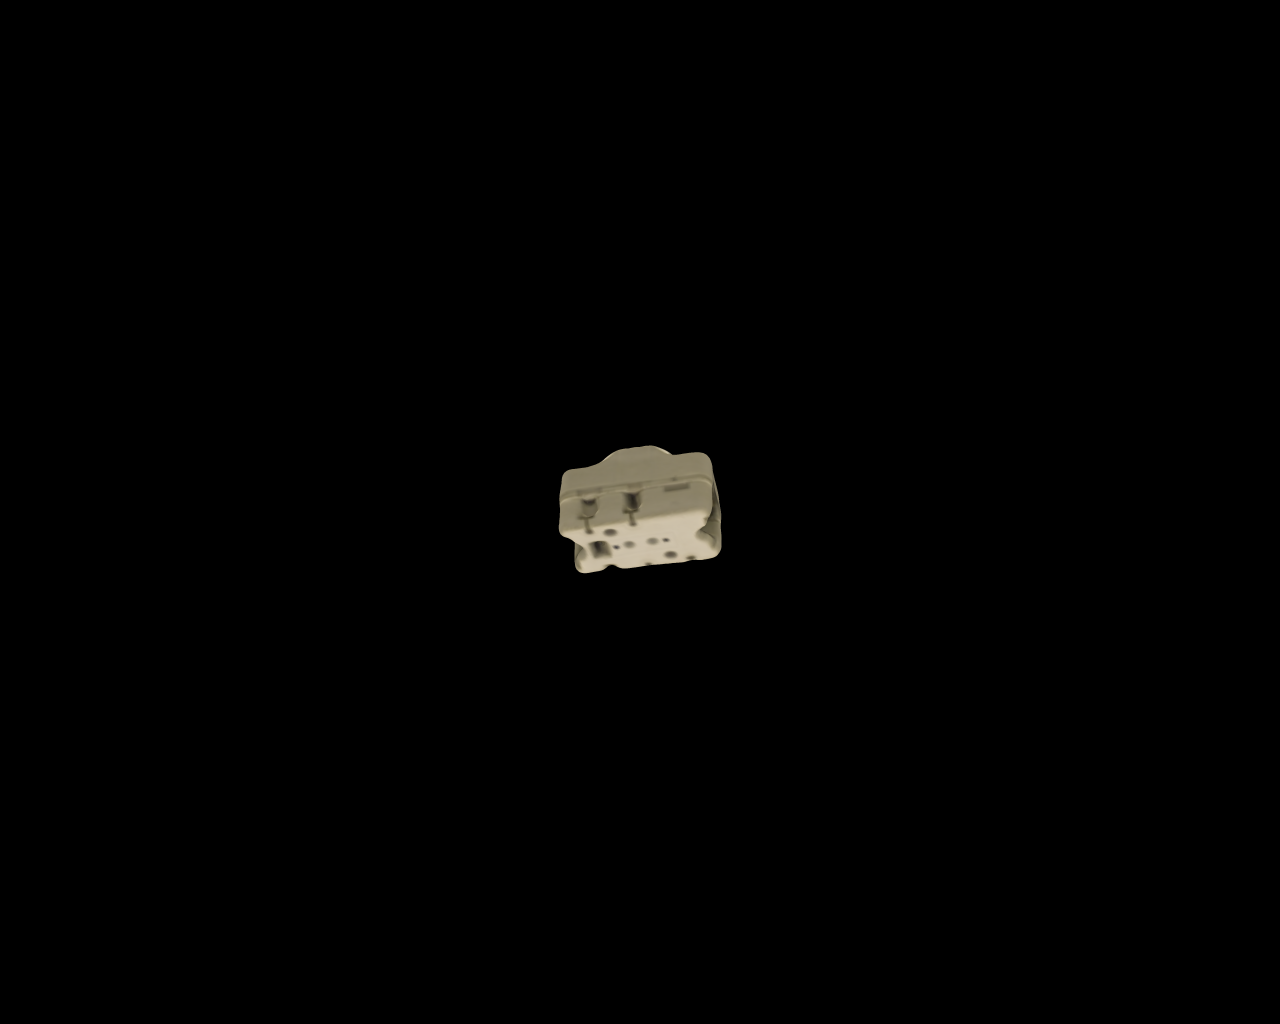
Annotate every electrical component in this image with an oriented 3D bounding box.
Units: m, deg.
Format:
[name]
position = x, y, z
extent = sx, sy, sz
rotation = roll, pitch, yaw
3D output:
[electrical component]
position = 0.001, -0.003, 0.650
extent = 0.089, 0.056, 0.050
rotation = -7, -39, 9
